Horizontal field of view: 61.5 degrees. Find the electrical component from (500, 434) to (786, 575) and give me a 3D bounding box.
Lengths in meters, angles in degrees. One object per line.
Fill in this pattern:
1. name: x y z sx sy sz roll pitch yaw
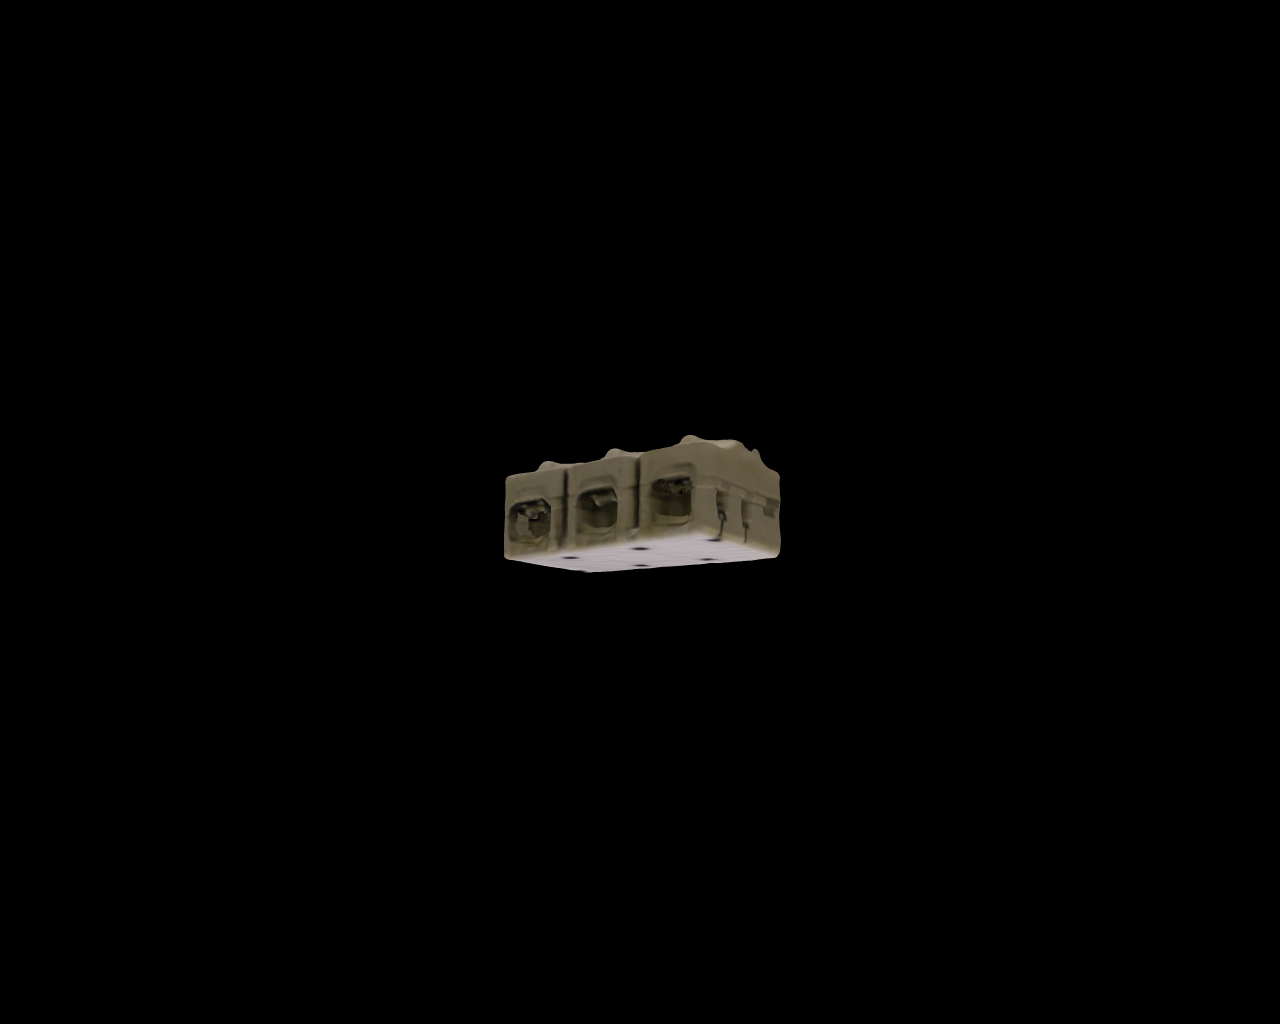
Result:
1. electrical component: 0.001 -0.003 0.650 0.150 0.061 0.089 -8 -14 35
